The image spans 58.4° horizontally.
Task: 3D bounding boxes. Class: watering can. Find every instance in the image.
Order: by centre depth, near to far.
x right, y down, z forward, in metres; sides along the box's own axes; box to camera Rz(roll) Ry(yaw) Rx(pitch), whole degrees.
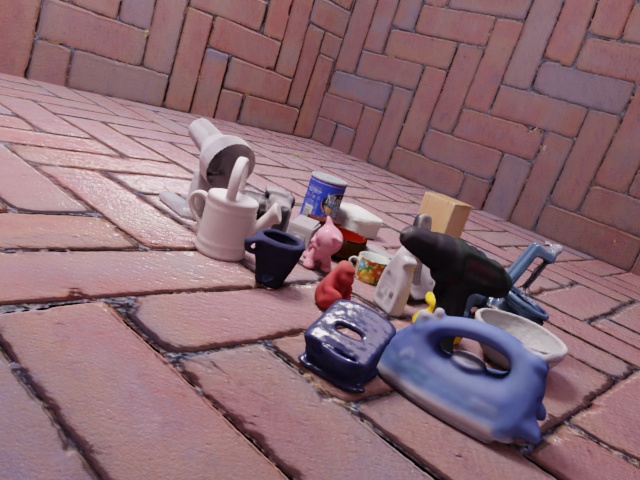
[{"bbox_3d":[-0.161,-0.063,1.101,0.173,0.194,0.100,13,16,-21],"label":"watering can"}]

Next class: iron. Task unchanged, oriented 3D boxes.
[{"bbox_3d":[0.198,0.168,0.796,0.257,0.141,0.119,24,16,21],"label":"iron"}]

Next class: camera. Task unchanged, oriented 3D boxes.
[{"bbox_3d":[-0.136,-0.090,1.414,0.137,0.101,0.143,16,15,-9],"label":"camera"}]

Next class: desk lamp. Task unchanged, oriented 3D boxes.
[{"bbox_3d":[-0.254,-0.152,1.275,0.118,0.213,0.202,2,21,-47],"label":"desk lamp"}]

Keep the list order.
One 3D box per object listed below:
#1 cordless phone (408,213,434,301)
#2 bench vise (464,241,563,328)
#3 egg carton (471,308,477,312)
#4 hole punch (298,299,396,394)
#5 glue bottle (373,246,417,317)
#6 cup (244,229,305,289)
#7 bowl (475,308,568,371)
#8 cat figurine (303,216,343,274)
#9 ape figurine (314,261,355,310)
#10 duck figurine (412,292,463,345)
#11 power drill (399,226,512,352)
[{"bbox_3d":[0.219,0.034,1.225,0.093,0.185,0.148,27,17,30],"label":"cordless phone"},{"bbox_3d":[0.375,0.093,1.130,0.208,0.220,0.121,15,15,-12],"label":"bench vise"},{"bbox_3d":[0.387,0.128,1.317,0.107,0.069,0.150,20,15,6],"label":"egg carton"},{"bbox_3d":[0.040,0.143,0.794,0.108,0.091,0.101,25,16,24],"label":"hole punch"},{"bbox_3d":[0.156,0.055,1.095,0.037,0.173,0.078,10,16,-27],"label":"glue bottle"},{"bbox_3d":[-0.091,0.037,1.017,0.118,0.095,0.091,5,20,-42],"label":"cup"},{"bbox_3d":[0.348,0.192,1.026,0.167,0.075,0.167,17,15,-4],"label":"bowl"},{"bbox_3d":[0.011,0.004,1.215,0.067,0.118,0.127,16,15,-8],"label":"cat figurine"},{"bbox_3d":[0.034,0.081,1.014,0.075,0.092,0.078,30,18,37],"label":"ape figurine"},{"bbox_3d":[0.227,0.136,1.058,0.078,0.086,0.104,5,20,-42],"label":"duck figurine"},{"bbox_3d":[0.200,0.093,0.940,0.230,0.208,0.075,11,16,-26],"label":"power drill"}]
